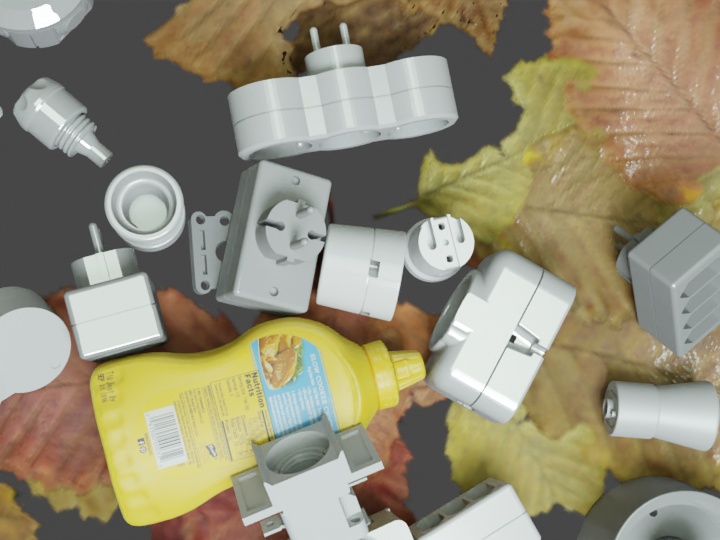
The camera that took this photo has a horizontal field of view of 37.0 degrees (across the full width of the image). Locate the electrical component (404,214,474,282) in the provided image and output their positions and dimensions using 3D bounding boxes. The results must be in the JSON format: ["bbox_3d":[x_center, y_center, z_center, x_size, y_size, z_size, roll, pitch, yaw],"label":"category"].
[{"bbox_3d":[0.049,-0.014,0.665,0.040,0.046,0.040,1,84,-7],"label":"electrical component"}]

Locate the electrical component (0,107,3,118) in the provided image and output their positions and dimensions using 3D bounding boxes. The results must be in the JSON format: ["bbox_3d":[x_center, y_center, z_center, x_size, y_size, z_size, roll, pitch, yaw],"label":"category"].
[{"bbox_3d":[-0.258,-0.104,0.626,0.062,0.061,0.096,-42,90,-10],"label":"electrical component"}]

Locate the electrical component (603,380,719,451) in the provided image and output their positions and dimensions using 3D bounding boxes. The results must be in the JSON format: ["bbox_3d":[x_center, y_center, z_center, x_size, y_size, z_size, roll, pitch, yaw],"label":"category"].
[{"bbox_3d":[0.186,0.089,0.675,0.065,0.044,0.044,5,83,-2],"label":"electrical component"}]

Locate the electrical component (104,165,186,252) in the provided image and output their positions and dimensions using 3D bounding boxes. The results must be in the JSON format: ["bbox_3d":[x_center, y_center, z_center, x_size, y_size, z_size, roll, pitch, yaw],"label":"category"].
[{"bbox_3d":[-0.127,-0.035,0.639,0.045,0.055,0.045,1,84,-7],"label":"electrical component"}]

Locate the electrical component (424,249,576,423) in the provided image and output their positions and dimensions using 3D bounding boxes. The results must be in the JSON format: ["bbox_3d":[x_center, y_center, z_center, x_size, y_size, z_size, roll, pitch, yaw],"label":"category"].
[{"bbox_3d":[0.081,0.038,0.660,0.059,0.054,0.095,30,81,-4],"label":"electrical component"}]

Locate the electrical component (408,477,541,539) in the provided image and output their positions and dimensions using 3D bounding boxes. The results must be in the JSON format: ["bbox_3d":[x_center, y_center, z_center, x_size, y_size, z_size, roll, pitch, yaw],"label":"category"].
[{"bbox_3d":[0.076,0.176,0.648,0.066,0.047,0.076,-29,88,-9],"label":"electrical component"}]

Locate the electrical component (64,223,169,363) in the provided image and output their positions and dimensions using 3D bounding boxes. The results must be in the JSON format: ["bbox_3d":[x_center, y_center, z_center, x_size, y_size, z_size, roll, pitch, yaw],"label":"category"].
[{"bbox_3d":[-0.145,0.010,0.627,0.047,0.066,0.076,-15,86,-9],"label":"electrical component"}]

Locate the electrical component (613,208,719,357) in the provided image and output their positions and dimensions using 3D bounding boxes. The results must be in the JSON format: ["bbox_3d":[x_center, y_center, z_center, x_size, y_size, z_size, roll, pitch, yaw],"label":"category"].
[{"bbox_3d":[0.187,-0.002,0.673,0.047,0.083,0.076,-39,52,-9],"label":"electrical component"}]

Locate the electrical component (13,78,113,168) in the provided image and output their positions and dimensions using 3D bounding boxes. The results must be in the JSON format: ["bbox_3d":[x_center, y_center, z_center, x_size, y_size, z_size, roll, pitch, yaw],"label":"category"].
[{"bbox_3d":[-0.176,-0.086,0.649,0.061,0.035,0.035,40,81,-4],"label":"electrical component"}]

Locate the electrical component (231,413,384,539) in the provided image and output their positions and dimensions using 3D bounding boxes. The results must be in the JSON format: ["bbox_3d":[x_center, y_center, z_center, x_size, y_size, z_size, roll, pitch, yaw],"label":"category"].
[{"bbox_3d":[-0.026,0.123,0.600,0.081,0.042,0.063,-21,117,-6],"label":"electrical component"}]

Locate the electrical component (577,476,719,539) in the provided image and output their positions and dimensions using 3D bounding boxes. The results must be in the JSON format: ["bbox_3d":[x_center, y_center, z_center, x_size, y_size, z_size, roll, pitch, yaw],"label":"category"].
[{"bbox_3d":[0.192,0.182,0.655,0.108,0.060,0.108,1,84,-7],"label":"electrical component"}]

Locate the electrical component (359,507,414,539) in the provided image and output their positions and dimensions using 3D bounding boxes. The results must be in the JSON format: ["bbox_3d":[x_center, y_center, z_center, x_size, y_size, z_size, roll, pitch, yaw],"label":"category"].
[{"bbox_3d":[0.010,0.229,0.626,0.089,0.062,0.150,-22,87,-9],"label":"electrical component"}]

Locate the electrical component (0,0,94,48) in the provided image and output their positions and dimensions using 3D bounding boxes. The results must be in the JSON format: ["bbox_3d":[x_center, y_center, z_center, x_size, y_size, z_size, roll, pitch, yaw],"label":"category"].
[{"bbox_3d":[-0.200,-0.176,0.647,0.080,0.051,0.080,1,84,-7],"label":"electrical component"}]

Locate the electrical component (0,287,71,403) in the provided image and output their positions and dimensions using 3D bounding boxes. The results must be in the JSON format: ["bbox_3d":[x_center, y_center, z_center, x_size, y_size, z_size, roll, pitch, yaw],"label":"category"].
[{"bbox_3d":[-0.223,0.067,0.592,0.138,0.074,0.052,-33,123,-19],"label":"electrical component"}]

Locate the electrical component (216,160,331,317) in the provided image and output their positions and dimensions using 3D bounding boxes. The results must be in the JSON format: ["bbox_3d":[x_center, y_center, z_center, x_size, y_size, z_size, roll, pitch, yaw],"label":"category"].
[{"bbox_3d":[-0.044,-0.020,0.630,0.047,0.076,0.083,15,77,-23],"label":"electrical component"}]

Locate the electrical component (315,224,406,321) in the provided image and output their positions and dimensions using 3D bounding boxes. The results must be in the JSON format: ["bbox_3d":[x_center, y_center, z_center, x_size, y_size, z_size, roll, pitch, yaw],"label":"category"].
[{"bbox_3d":[0.000,0.000,0.653,0.047,0.055,0.055,10,83,-3],"label":"electrical component"}]

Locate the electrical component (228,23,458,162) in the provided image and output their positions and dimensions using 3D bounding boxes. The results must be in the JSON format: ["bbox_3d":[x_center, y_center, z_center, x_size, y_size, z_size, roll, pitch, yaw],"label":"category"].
[{"bbox_3d":[-0.013,-0.116,0.664,0.138,0.052,0.073,-10,85,-8],"label":"electrical component"}]
